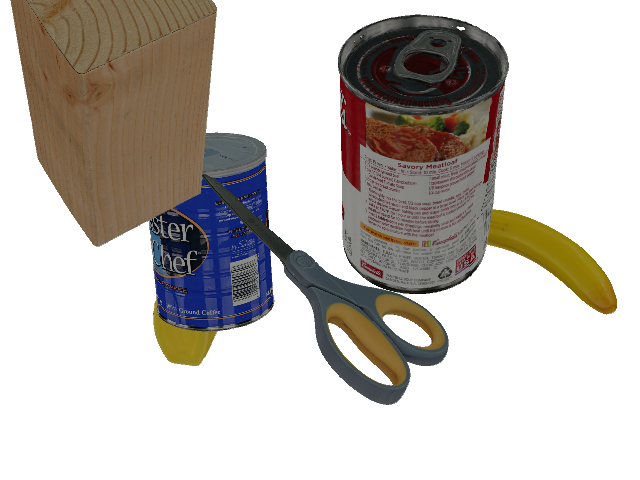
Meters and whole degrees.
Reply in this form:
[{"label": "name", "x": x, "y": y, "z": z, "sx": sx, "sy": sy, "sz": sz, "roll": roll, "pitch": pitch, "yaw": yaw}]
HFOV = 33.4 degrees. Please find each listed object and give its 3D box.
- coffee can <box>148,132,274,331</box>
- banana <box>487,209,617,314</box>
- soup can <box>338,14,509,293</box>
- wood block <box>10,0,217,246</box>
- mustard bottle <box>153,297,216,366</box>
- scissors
[{"label": "coffee can", "x": -0.093, "y": -0.009, "z": 0.897, "sx": 0.103, "sy": 0.140, "sz": 0.103, "roll": -2, "pitch": 23, "yaw": 1}, {"label": "banana", "x": 0.199, "y": 0.011, "z": 1.020, "sx": 0.198, "sy": 0.069, "sz": 0.037, "roll": 22, "pitch": -26, "yaw": 27}, {"label": "soup can", "x": 0.042, "y": -0.035, "z": 0.458, "sx": 0.068, "sy": 0.102, "sz": 0.068, "roll": -1, "pitch": 43, "yaw": 1}, {"label": "wood block", "x": -0.131, "y": -0.094, "z": 0.681, "sx": 0.090, "sy": 0.090, "sz": 0.206, "roll": -29, "pitch": -19, "yaw": -21}, {"label": "mustard bottle", "x": -0.114, "y": 0.038, "z": 1.102, "sx": 0.058, "sy": 0.096, "sz": 0.191, "roll": 5, "pitch": 31, "yaw": 11}, {"label": "scissors", "x": 0.007, "y": 0.021, "z": 0.673, "sx": 0.096, "sy": 0.016, "sz": 0.202, "roll": -5, "pitch": 46, "yaw": -35}]
